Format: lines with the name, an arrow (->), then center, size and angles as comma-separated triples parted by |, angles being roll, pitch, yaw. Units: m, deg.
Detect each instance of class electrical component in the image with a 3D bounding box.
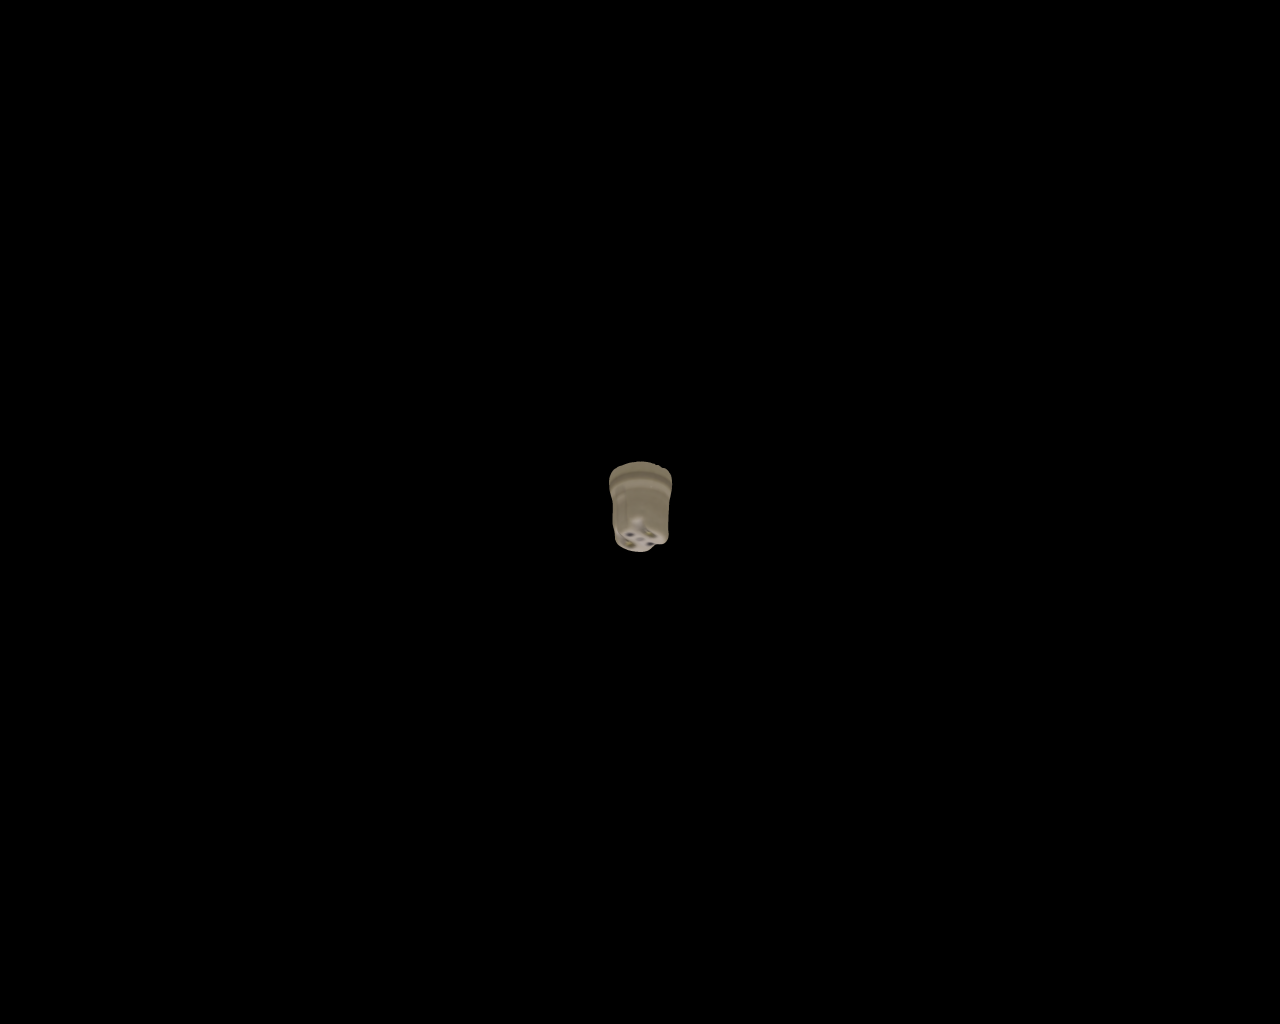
electrical component -> 0.001, -0.003, 0.650 | 0.040, 0.046, 0.040 | 0, -28, 0
